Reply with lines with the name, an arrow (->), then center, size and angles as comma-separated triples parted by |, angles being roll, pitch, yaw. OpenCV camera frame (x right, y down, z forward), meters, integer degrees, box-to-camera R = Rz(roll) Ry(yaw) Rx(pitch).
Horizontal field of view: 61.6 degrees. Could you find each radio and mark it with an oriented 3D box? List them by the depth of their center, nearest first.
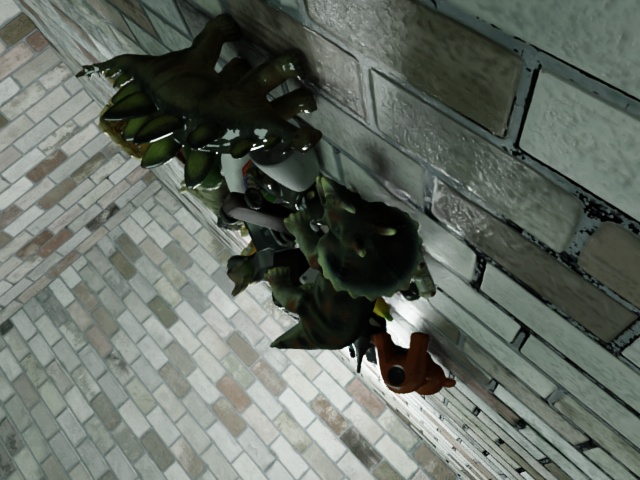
radio -> -0.024, 0.124, 1.235 | 0.073, 0.131, 0.229 | -14, 146, 24

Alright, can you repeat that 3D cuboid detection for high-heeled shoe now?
high-heeled shoe -> 0.142, 0.211, 1.183 | 0.086, 0.145, 0.248 | 8, -177, 37

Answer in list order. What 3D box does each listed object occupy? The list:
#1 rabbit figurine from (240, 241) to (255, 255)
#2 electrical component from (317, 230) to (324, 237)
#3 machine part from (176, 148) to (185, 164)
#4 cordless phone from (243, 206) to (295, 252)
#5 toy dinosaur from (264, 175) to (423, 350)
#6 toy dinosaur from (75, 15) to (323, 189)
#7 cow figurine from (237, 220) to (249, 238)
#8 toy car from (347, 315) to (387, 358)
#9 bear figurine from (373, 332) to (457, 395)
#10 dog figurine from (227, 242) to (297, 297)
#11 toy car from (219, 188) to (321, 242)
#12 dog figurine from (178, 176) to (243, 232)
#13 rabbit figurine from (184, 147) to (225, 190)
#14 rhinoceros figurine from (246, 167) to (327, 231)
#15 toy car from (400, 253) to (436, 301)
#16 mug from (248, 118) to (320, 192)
rabbit figurine -> -0.116, 0.046, 1.528 | 0.173, 0.122, 0.162 | 37, 164, -27
electrical component -> -0.002, -0.003, 1.112 | 0.094, 0.021, 0.063 | 33, 162, 49
machine part -> -0.332, -0.262, 1.249 | 0.201, 0.087, 0.201 | 44, 169, 17
cordless phone -> -0.091, -0.060, 1.133 | 0.146, 0.089, 0.184 | 64, 151, 6
toy dinosaur -> 0.019, 0.074, 0.743 | 0.192, 0.131, 0.404 | 55, 143, 40
toy dinosaur -> -0.164, -0.180, 0.663 | 0.472, 0.198, 0.104 | 34, 160, 41
cow figurine -> -0.159, -0.069, 1.298 | 0.167, 0.098, 0.068 | 90, 171, -66
toy car -> 0.097, 0.199, 1.257 | 0.161, 0.109, 0.103 | 76, 167, -51
bear figurine -> 0.202, 0.257, 1.111 | 0.120, 0.132, 0.195 | -7, 167, 34
dog figurine -> -0.125, 0.084, 1.355 | 0.191, 0.219, 0.108 | 49, 171, -8
toy car -> -0.086, -0.046, 0.985 | 0.202, 0.053, 0.089 | 16, 146, -38
dog figurine -> -0.262, -0.120, 1.429 | 0.190, 0.121, 0.172 | 42, 158, -4
rabbit figurine -> -0.190, -0.150, 1.066 | 0.159, 0.121, 0.170 | 36, 179, 37
rhinoceros figurine -> -0.041, -0.078, 0.872 | 0.191, 0.073, 0.112 | 34, 162, 47
toy car -> 0.096, 0.026, 0.792 | 0.202, 0.056, 0.073 | 28, 152, 53
mug -> -0.053, -0.119, 0.767 | 0.110, 0.081, 0.107 | 33, 171, 32
